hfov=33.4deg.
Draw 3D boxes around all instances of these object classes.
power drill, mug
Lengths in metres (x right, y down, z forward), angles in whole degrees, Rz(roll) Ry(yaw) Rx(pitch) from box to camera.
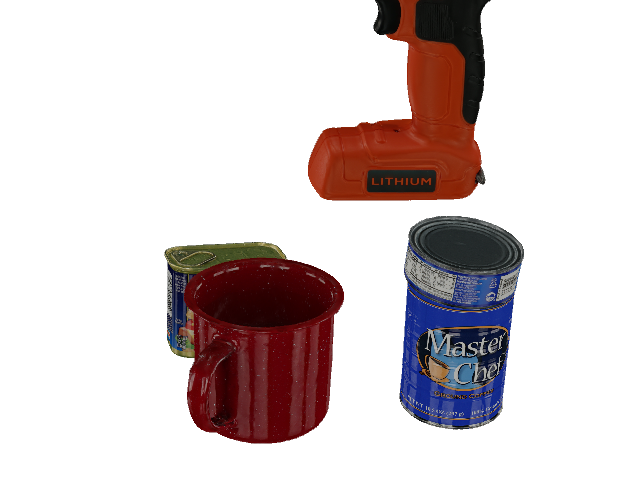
[{"bbox_3d":[0.036,-0.113,0.609,0.184,0.188,0.057,0,37,-7],"label":"power drill"},{"bbox_3d":[-0.039,0.070,0.625,0.093,0.081,0.117,13,27,23],"label":"mug"}]

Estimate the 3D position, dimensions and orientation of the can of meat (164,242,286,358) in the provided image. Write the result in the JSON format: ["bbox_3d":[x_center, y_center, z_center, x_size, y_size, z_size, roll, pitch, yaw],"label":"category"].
[{"bbox_3d":[-0.083,0.051,0.924,0.102,0.084,0.057,-3,20,-18],"label":"can of meat"}]

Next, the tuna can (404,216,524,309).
[{"bbox_3d":[0.106,0.016,0.792,0.086,0.034,0.086,5,28,-3],"label":"tuna can"}]

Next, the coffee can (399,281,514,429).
[{"bbox_3d":[0.131,0.094,1.027,0.103,0.140,0.103,1,25,-1],"label":"coffee can"}]
